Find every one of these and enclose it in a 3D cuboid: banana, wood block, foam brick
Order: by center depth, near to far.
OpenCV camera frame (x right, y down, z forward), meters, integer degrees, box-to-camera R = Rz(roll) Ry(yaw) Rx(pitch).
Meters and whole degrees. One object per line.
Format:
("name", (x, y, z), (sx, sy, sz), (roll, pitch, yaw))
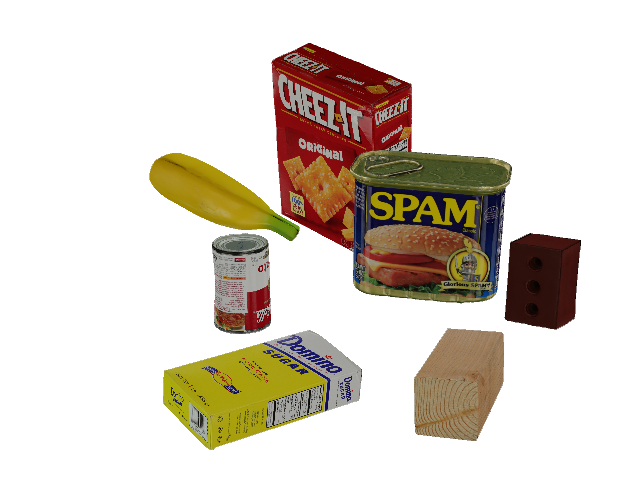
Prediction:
("banana", (-0.094, -0.037, 0.818), (0.069, 0.037, 0.198), (43, -9, -35))
("foam brick", (0.207, 0.037, 0.992), (0.053, 0.078, 0.051), (9, 16, 31))
("wood block", (0.206, 0.206, 1.557), (0.091, 0.090, 0.205), (3, 16, 19))

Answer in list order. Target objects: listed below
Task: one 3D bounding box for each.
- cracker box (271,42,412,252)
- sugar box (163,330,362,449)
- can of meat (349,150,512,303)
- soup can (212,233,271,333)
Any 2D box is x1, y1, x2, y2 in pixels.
("cracker box", (0.024, -0.100, 1.239), (0.072, 0.214, 0.164), (-32, 44, -34))
("sugar box", (-0.056, 0.142, 1.051), (0.175, 0.048, 0.093), (-16, 32, -32))
("can of meat", (0.070, -0.009, 0.699), (0.102, 0.084, 0.057), (5, 24, 12))
("soup can", (-0.093, 0.050, 1.255), (0.068, 0.102, 0.068), (0, 20, 0))
